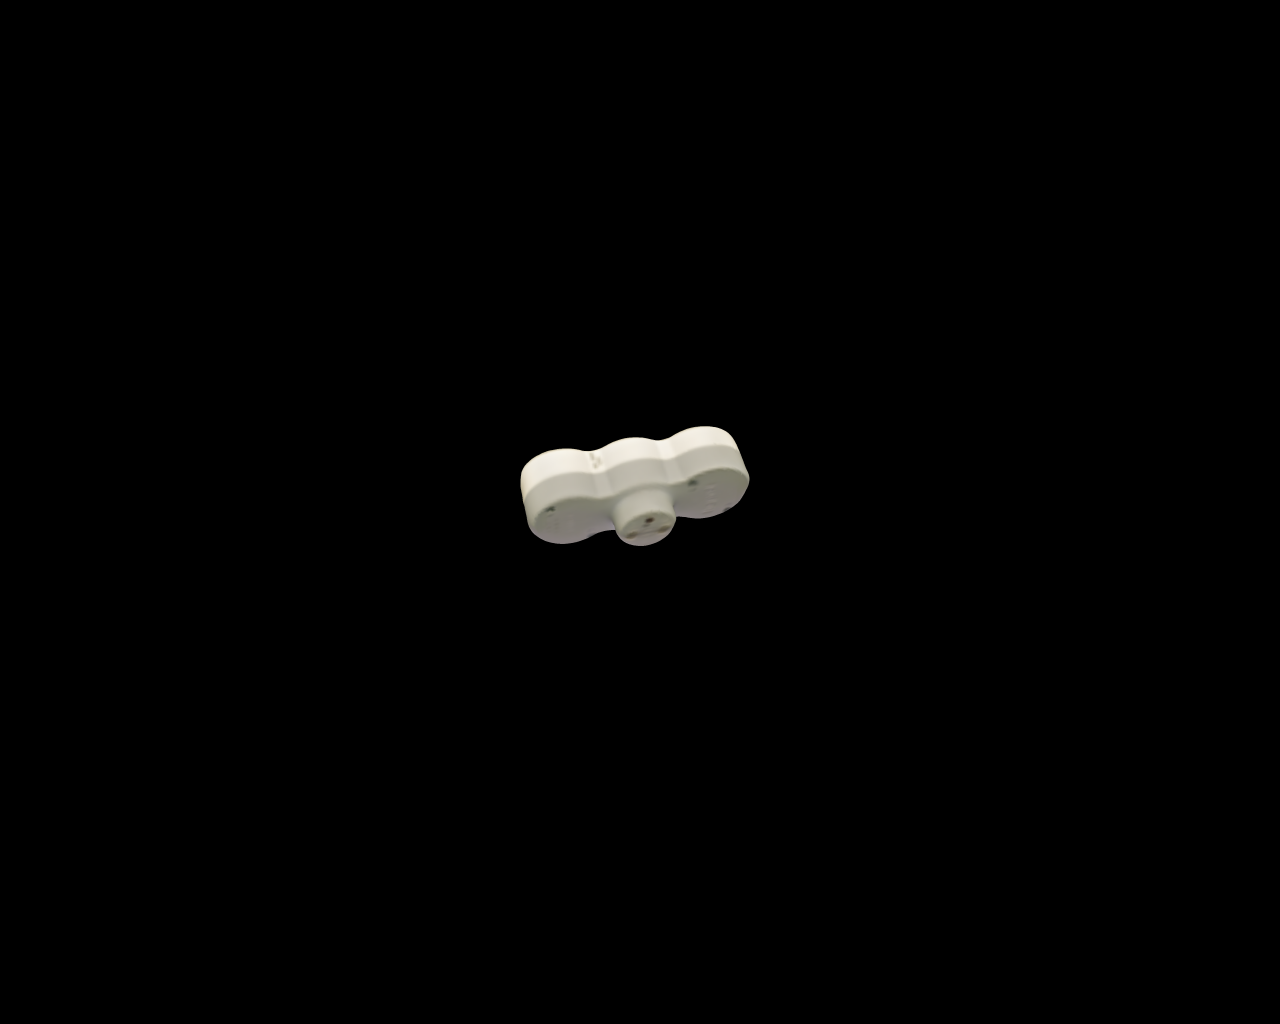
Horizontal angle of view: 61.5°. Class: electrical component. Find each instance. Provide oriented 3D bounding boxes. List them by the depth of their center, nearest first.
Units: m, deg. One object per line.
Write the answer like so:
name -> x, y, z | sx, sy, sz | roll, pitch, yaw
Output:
electrical component -> 0.001, -0.003, 0.650 | 0.138, 0.074, 0.052 | -10, -36, -8
